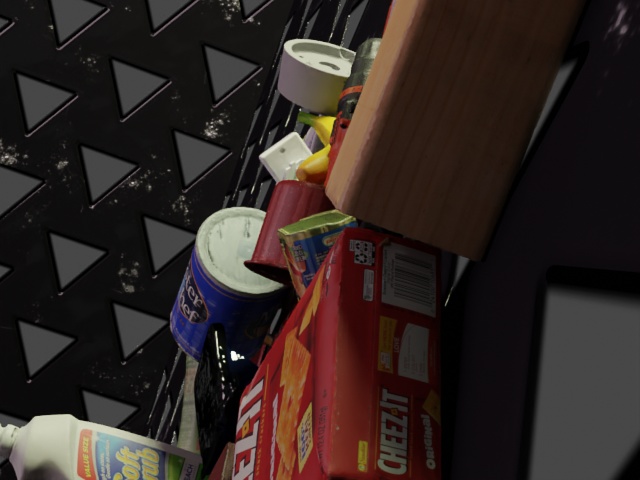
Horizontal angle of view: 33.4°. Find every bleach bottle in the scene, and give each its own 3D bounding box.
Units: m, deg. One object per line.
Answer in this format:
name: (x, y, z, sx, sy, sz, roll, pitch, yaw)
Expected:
bleach bottle: (-0.192, 0.234, 1.019, 0.068, 0.250, 0.102, 121, 166, -51)

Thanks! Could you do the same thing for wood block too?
wood block: (0.082, -0.104, 0.626, 0.091, 0.090, 0.206, -113, 44, -78)

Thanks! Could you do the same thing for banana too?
banana: (0.011, -0.089, 1.077, 0.198, 0.069, 0.037, -93, 2, -69)

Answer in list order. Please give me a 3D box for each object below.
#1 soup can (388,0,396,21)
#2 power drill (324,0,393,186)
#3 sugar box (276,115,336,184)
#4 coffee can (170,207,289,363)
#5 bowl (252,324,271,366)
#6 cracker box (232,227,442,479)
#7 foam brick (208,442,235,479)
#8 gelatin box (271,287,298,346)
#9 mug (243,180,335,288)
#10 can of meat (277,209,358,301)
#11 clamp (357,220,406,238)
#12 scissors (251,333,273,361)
soup can: (0.084, -0.162, 0.804, 0.069, 0.068, 0.102, 125, 161, -60)
power drill: (0.060, -0.143, 0.947, 0.188, 0.057, 0.184, 120, 162, -61)
sugar box: (-0.015, -0.074, 1.272, 0.176, 0.048, 0.093, 135, 153, -61)
coffee can: (-0.087, 0.049, 1.063, 0.140, 0.102, 0.102, 116, 169, -50)
bowl: (-0.113, 0.158, 1.335, 0.162, 0.055, 0.162, -161, 91, -81)
cracker box: (0.002, 0.119, 0.653, 0.214, 0.072, 0.164, 121, 159, -49)
foam brick: (-0.045, 0.195, 0.789, 0.051, 0.078, 0.053, -82, 14, -58)
gelatin box: (-0.017, 0.063, 1.044, 0.089, 0.030, 0.073, 128, 159, -63)
mug: (-0.006, 0.001, 0.952, 0.117, 0.093, 0.081, 34, -110, -56)
can of meat: (0.008, 0.025, 0.775, 0.102, 0.057, 0.084, -154, 47, -81)
clamp: (0.053, -0.044, 0.814, 0.210, 0.036, 0.164, 151, 129, -80)
scissors: (-0.071, 0.183, 1.110, 0.016, 0.096, 0.202, 53, -160, -67)
